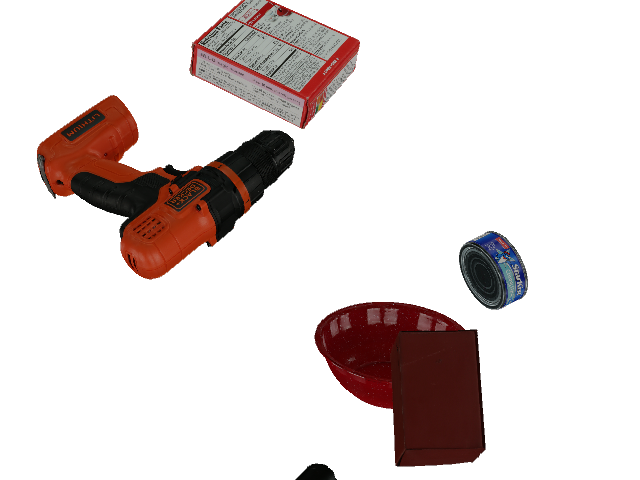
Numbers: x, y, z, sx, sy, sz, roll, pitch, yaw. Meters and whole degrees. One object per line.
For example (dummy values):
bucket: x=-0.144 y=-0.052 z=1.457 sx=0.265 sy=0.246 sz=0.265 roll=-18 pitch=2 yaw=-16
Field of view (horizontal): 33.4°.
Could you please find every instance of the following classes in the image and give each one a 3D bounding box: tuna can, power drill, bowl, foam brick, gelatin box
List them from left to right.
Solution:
power drill: x=-0.139 y=-0.062 z=0.926 sx=0.188 sy=0.057 sz=0.184 roll=27 pitch=53 yaw=33
gelatin box: x=-0.030 y=-0.120 z=0.703 sx=0.089 sy=0.030 sz=0.073 roll=26 pitch=50 yaw=13
bowl: x=0.074 y=0.123 z=1.082 sx=0.162 sy=0.055 sz=0.162 roll=2 pitch=25 yaw=-1
foam brick: x=0.074 y=0.100 z=0.679 sx=0.051 sy=0.078 sz=0.053 roll=0 pitch=-21 yaw=-2
tuna can: x=0.195 y=0.035 z=1.214 sx=0.033 sy=0.086 sz=0.086 roll=-24 pitch=9 yaw=-21

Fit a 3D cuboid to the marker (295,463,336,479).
marker: x=-0.027 y=0.133 z=0.478 sx=0.020 sy=0.020 sz=0.120 roll=0 pitch=17 yaw=33
